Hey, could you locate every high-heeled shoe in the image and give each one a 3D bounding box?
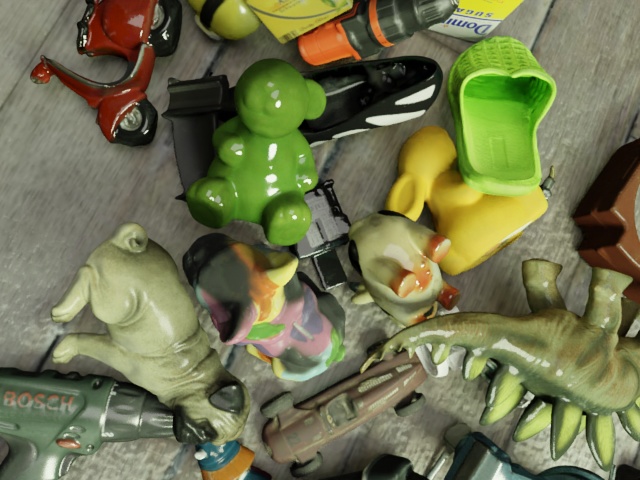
[{"bbox_3d":[0.004,-0.158,0.584,0.249,0.145,0.086,-4,84,-13],"label":"high-heeled shoe"}]

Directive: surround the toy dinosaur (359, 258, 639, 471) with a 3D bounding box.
[{"bbox_3d":[0.255,0.123,0.558,0.471,0.105,0.198,20,81,-21],"label":"toy dinosaur"}]

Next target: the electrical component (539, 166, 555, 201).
[{"bbox_3d":[0.245,-0.085,0.674,0.078,0.045,0.102,-32,91,-14],"label":"electrical component"}]

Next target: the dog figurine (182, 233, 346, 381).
[{"bbox_3d":[-0.043,0.068,0.515,0.191,0.219,0.108,41,82,-4],"label":"dog figurine"}]

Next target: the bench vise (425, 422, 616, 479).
[{"bbox_3d":[0.247,0.291,0.588,0.240,0.224,0.129,26,84,-38],"label":"bench vise"}]

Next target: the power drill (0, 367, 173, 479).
[{"bbox_3d":[-0.258,0.233,0.526,0.232,0.086,0.207,19,85,-9],"label":"power drill"}]

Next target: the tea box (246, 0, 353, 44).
[{"bbox_3d":[-0.015,-0.310,0.586,0.068,0.098,0.169,39,45,-45],"label":"tea box"}]

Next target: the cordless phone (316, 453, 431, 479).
[{"bbox_3d":[0.031,0.311,0.553,0.184,0.089,0.146,-2,84,-21],"label":"cordless phone"}]

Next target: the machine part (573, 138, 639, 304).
[{"bbox_3d":[0.445,-0.021,0.686,0.201,0.087,0.201,39,78,-3],"label":"machine part"}]

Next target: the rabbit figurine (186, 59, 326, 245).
[{"bbox_3d":[-0.042,-0.101,0.519,0.121,0.170,0.159,20,50,1],"label":"rabbit figurine"}]

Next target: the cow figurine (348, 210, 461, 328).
[{"bbox_3d":[0.078,0.039,0.565,0.085,0.194,0.127,-44,55,-9],"label":"cow figurine"}]

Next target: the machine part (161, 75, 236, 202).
[{"bbox_3d":[-0.131,-0.110,0.592,0.084,0.039,0.138,1,96,10],"label":"machine part"}]

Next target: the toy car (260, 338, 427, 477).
[{"bbox_3d":[0.031,0.184,0.602,0.202,0.053,0.089,-24,86,-11],"label":"toy car"}]

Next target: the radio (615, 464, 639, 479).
[{"bbox_3d":[0.452,0.390,0.650,0.229,0.073,0.131,32,80,-5],"label":"radio"}]

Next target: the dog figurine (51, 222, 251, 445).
[{"bbox_3d":[-0.134,0.091,0.506,0.191,0.172,0.121,29,42,6],"label":"dog figurine"}]

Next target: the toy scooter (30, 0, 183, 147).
[{"bbox_3d":[-0.231,-0.200,0.582,0.135,0.075,0.183,14,86,-8],"label":"toy scooter"}]

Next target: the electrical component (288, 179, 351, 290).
[{"bbox_3d":[-0.001,-0.002,0.617,0.075,0.048,0.119,-17,86,-11],"label":"electrical component"}]

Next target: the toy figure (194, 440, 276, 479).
[{"bbox_3d":[-0.085,0.257,0.566,0.058,0.064,0.154,-36,90,15],"label":"toy figure"}]

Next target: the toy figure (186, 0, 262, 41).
[{"bbox_3d":[-0.131,-0.304,0.586,0.082,0.089,0.180,-35,113,-10],"label":"toy figure"}]

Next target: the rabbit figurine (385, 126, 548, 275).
[{"bbox_3d":[0.146,-0.050,0.633,0.162,0.122,0.173,-29,76,-3],"label":"rabbit figurine"}]
